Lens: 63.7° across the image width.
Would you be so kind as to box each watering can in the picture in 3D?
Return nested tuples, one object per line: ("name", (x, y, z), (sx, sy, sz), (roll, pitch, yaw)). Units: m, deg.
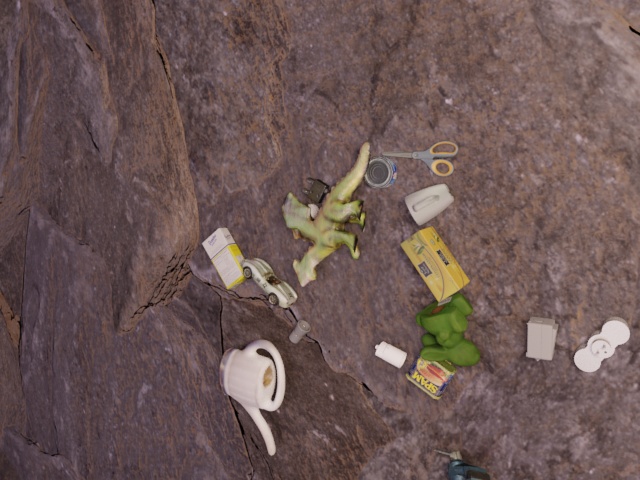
("watering can", (-0.207, 0.467, 1.574), (0.225, 0.104, 0.346), (9, 97, 30))

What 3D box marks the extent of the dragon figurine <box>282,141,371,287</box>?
("dragon figurine", (0.004, -0.069, 1.379), (0.243, 0.123, 0.407), (10, 100, 18))
